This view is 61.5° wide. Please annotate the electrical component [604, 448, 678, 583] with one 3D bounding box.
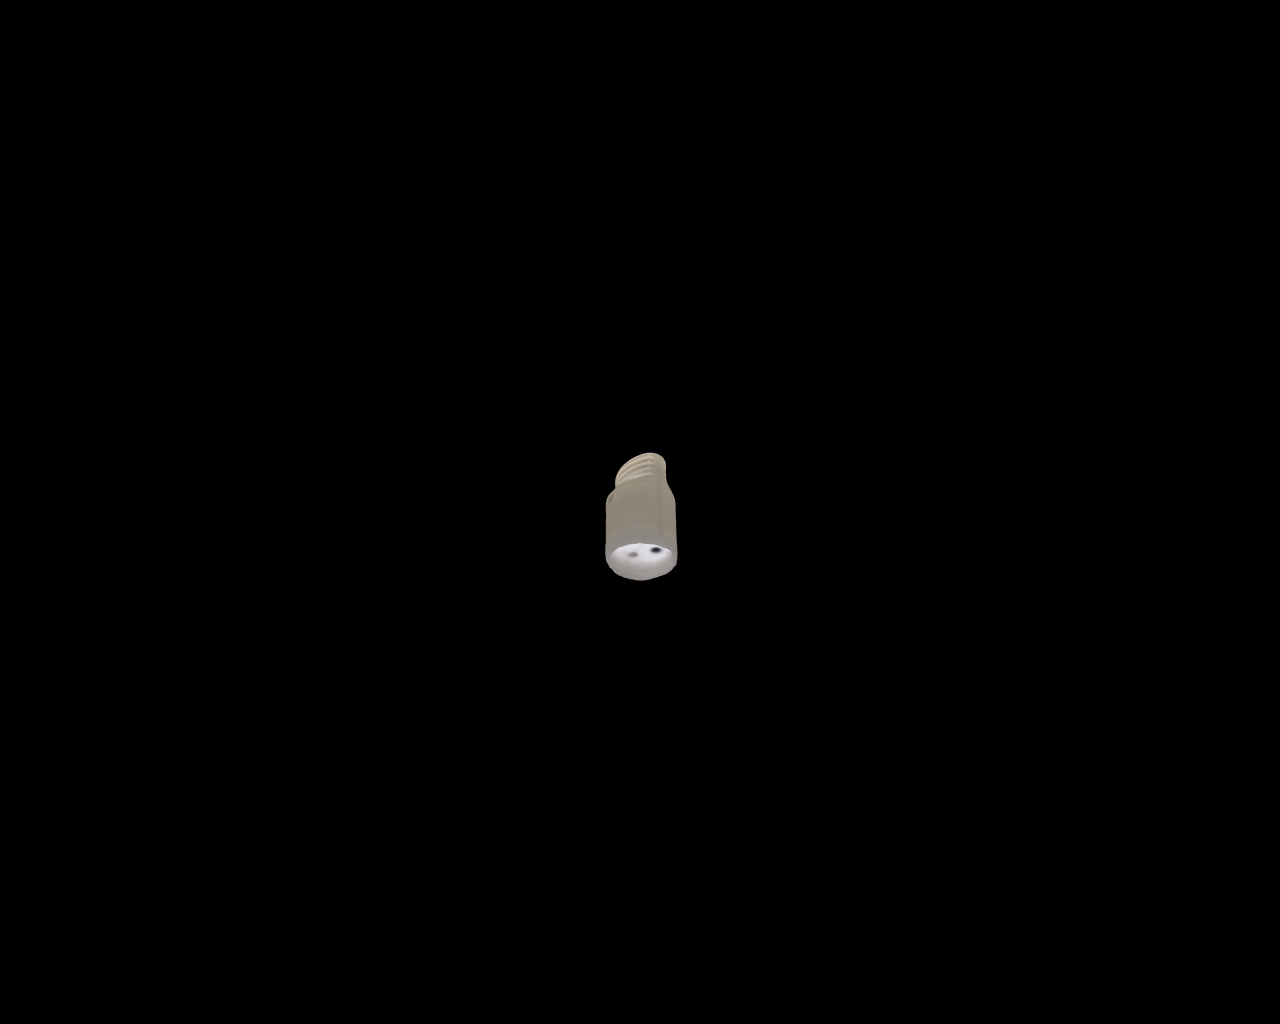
[{"bbox_3d":[0.001,-0.003,0.650,0.043,0.081,0.043,0,-36,0],"label":"electrical component"}]
